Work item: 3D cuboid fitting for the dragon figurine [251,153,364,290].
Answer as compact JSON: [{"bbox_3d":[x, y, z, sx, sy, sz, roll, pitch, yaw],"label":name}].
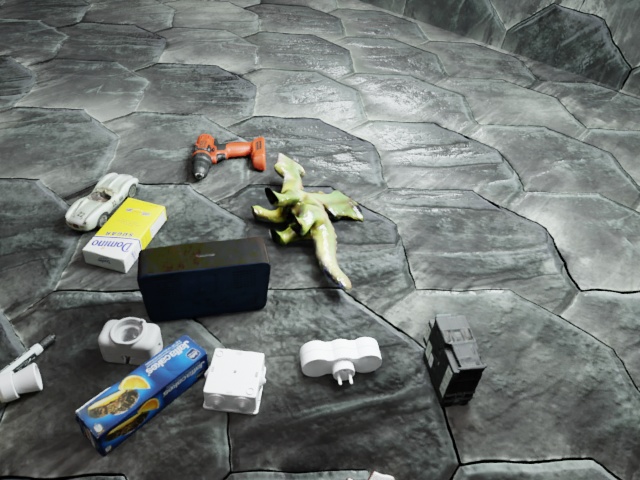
[{"bbox_3d":[0.004,-0.059,1.162,0.245,0.119,0.416,-20,55,-38],"label":"dragon figurine"}]
